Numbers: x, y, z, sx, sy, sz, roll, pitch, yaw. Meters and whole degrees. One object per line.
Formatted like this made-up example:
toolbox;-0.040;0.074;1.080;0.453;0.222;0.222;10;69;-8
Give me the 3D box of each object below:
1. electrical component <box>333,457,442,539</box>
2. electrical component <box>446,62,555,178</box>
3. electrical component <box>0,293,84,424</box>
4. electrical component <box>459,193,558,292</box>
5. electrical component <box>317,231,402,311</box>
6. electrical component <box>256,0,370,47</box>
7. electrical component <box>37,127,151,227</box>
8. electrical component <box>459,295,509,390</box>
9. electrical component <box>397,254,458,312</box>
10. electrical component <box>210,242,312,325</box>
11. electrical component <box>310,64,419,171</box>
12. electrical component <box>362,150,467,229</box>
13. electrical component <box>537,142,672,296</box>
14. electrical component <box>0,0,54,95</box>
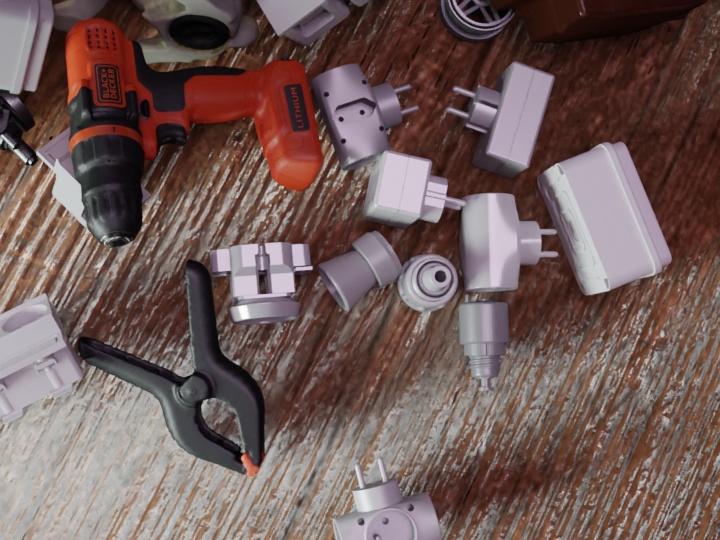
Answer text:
electrical component;0.017;0.189;0.849;0.077;0.044;0.079;-14;86;-10
electrical component;0.110;-0.130;0.897;0.076;0.047;0.083;19;81;-6
electrical component;-0.275;0.078;0.804;0.121;0.079;0.063;-27;117;-11
electrical component;0.125;-0.022;0.888;0.079;0.044;0.077;0;84;-8
electrical component;0.000;0.000;0.867;0.055;0.045;0.045;-34;90;-11
electrical component;-0.058;-0.285;0.853;0.105;0.060;0.186;-33;79;15
electrical component;-0.208;-0.068;0.832;0.081;0.064;0.042;46;58;-1
electrical component;0.102;0.059;0.878;0.040;0.040;0.078;0;84;-9
electrical component;0.058;0.008;0.866;0.048;0.062;0.048;1;84;-9
electrical component;-0.077;0.012;0.848;0.078;0.058;0.057;-4;82;-9
electrical component;0.009;-0.130;0.883;0.079;0.043;0.077;-20;87;-10
electrical component;0.047;-0.060;0.870;0.077;0.066;0.047;12;82;-7
electrical component;0.200;-0.042;0.885;0.057;0.078;0.113;-21;87;-8
electrical component;-0.270;-0.195;0.806;0.057;0.078;0.113;5;43;-28
